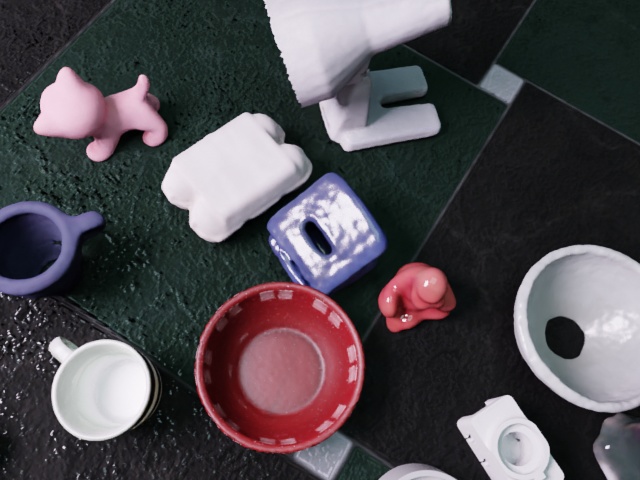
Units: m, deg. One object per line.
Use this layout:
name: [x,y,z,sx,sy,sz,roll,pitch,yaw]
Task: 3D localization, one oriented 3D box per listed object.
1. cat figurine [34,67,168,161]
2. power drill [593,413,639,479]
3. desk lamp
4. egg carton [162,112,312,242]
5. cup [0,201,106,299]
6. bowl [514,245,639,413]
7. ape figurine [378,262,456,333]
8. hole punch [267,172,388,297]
cat figurine: [-0.237,-0.142,0.614,0.128,0.118,0.067,-22,73,-12]
power drill: [0.336,0.206,0.487,0.076,0.208,0.229,-22,73,-12]
desk lamp: [0.043,-0.192,0.605,0.203,0.213,0.118,-12,71,-9]
egg carton: [-0.090,-0.070,0.626,0.150,0.069,0.107,-38,77,-16]
cup: [-0.261,0.014,0.568,0.118,0.095,0.091,-27,74,-13]
bowl: [0.272,0.093,0.594,0.167,0.075,0.167,2,70,-4]
ape figurine: [0.104,0.054,0.585,0.078,0.092,0.076,18,70,2]
hole punch: [0.005,0.002,0.596,0.101,0.091,0.108,-32,76,-15]
